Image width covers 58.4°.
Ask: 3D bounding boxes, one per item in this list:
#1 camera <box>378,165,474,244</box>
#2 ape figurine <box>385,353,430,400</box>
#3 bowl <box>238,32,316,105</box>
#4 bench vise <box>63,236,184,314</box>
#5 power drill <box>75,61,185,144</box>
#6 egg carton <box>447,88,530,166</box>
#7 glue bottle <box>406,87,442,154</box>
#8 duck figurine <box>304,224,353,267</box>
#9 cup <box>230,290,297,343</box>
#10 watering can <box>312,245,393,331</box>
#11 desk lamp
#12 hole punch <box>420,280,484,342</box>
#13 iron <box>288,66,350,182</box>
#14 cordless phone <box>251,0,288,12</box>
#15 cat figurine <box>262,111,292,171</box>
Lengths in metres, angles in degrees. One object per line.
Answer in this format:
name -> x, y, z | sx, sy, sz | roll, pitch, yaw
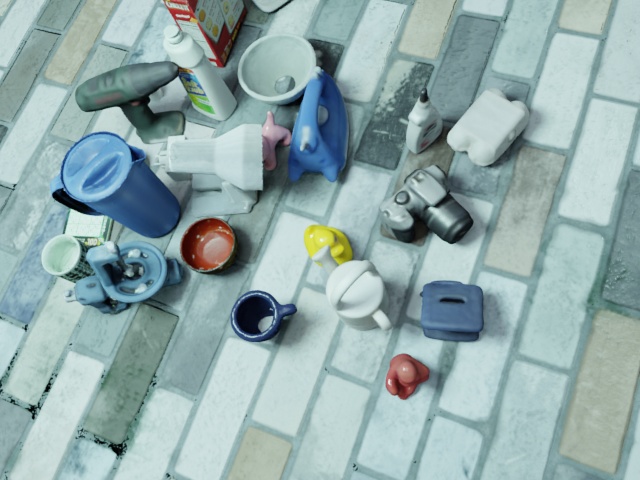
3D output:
camera -> 0.198, -0.051, 1.038 | 0.143, 0.101, 0.136 | -41, 69, -5
ape figurine -> 0.144, 0.225, 0.957 | 0.077, 0.092, 0.076 | -9, 70, 8
bowl -> -0.083, -0.347, 1.207 | 0.167, 0.075, 0.167 | -3, 71, 10
bench vise -> -0.376, 0.073, 1.039 | 0.207, 0.220, 0.121 | -36, 68, -3
power drill -> -0.360, -0.281, 1.164 | 0.229, 0.209, 0.075 | -7, 70, 8
egg carton -> 0.320, -0.213, 1.088 | 0.107, 0.069, 0.150 | 37, 81, 20
glue bottle -> 0.192, -0.228, 1.061 | 0.078, 0.173, 0.037 | -45, 69, -6
duck figurine -> 0.010, 0.004, 1.062 | 0.104, 0.086, 0.077 | 40, 82, 20
cup -> -0.091, 0.141, 1.029 | 0.117, 0.095, 0.091 | -14, 69, 6
watering can -> 0.054, 0.083, 0.968 | 0.172, 0.194, 0.101 | 23, 77, 18
desk lamp -> -0.180, -0.128, 1.075 | 0.203, 0.214, 0.118 | -6, 70, 9
hole punch -> 0.223, 0.117, 0.980 | 0.108, 0.091, 0.101 | 2, 72, 11
iron -> -0.008, -0.248, 1.123 | 0.118, 0.142, 0.258 | 2, 72, 12
cordless phone -> -0.111, -0.605, 1.242 | 0.147, 0.185, 0.094 | -41, 69, -5
cat figurine -> -0.118, -0.196, 1.138 | 0.067, 0.118, 0.128 | 23, 77, 17
